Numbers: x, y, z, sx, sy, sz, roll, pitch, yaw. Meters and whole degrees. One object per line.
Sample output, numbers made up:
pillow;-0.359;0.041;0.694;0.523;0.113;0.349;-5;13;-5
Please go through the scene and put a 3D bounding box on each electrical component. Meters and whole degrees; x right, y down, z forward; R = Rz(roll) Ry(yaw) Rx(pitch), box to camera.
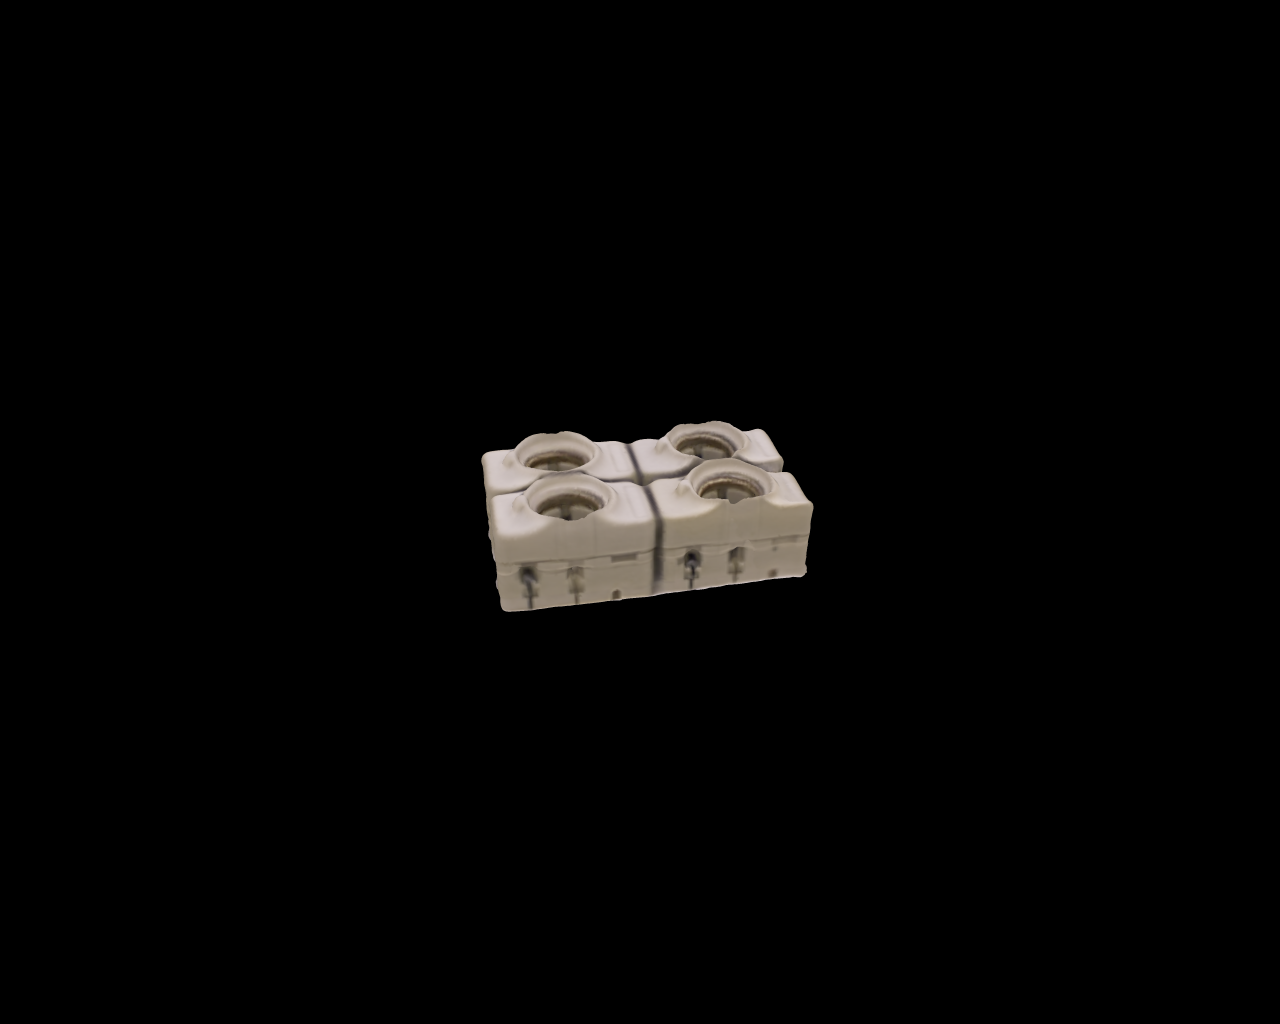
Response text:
electrical component;0.001;-0.003;0.650;0.186;0.060;0.105;-6;32;-9
